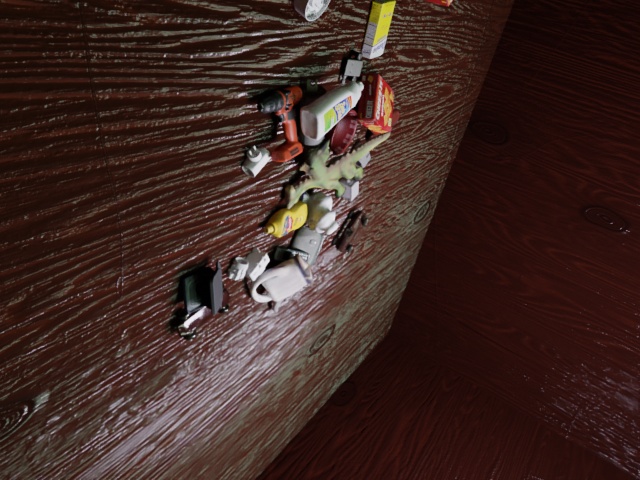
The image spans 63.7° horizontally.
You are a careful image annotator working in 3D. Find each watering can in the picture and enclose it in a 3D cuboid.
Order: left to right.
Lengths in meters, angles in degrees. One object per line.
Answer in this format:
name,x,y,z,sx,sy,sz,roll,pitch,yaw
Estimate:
watering can,-0.126,0.158,1.813,0.225,0.106,0.342,-29,156,-3

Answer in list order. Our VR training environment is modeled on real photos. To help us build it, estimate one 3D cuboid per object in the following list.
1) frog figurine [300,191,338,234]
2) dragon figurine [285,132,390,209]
frog figurine,0.005,-0.090,1.781,0.137,0.160,0.122,-64,159,5
dragon figurine,0.042,-0.247,1.656,0.408,0.124,0.241,-44,159,8
